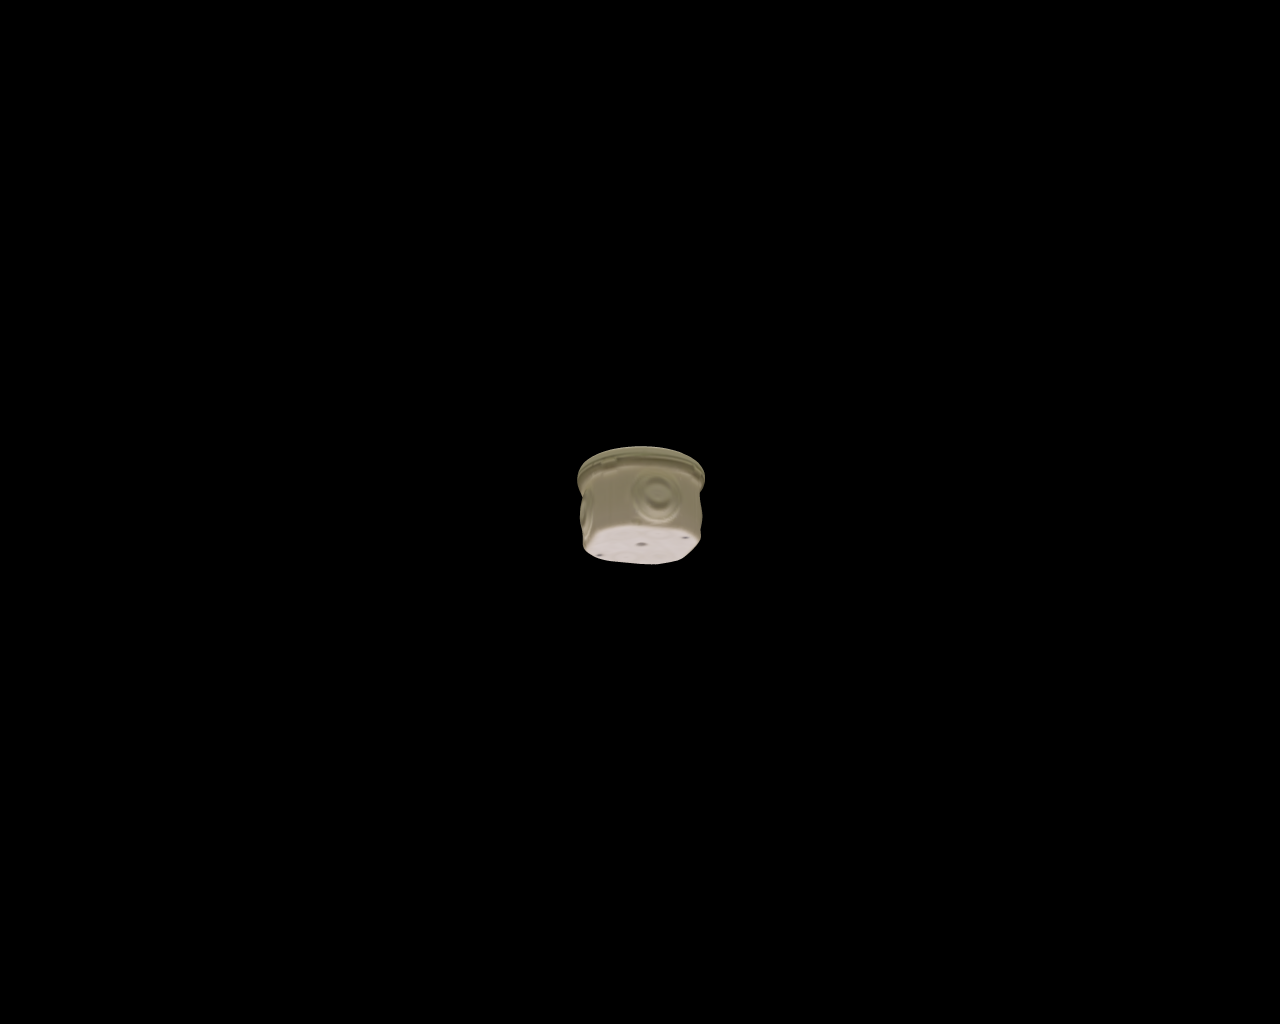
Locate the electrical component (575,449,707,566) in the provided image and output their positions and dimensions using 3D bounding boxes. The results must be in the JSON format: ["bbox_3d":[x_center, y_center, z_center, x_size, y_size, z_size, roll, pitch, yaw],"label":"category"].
[{"bbox_3d":[0.001,-0.003,0.650,0.080,0.051,0.080,0,-22,0],"label":"electrical component"}]
